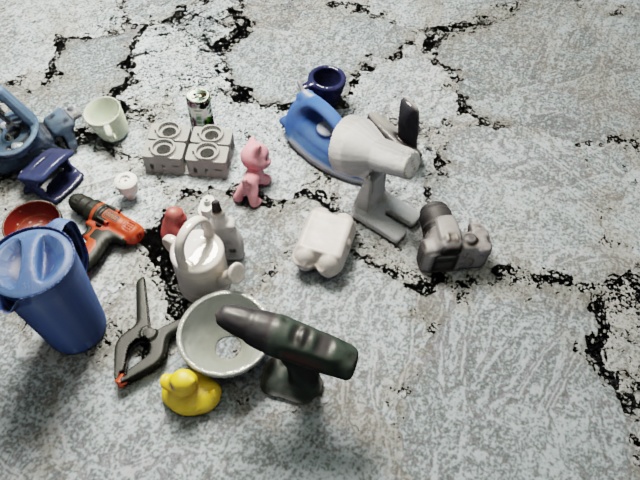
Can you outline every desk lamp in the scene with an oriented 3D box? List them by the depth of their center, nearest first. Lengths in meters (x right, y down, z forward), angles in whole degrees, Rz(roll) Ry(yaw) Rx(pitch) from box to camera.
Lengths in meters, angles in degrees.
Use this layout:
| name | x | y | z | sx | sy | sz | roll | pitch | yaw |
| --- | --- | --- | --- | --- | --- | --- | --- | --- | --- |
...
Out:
| name | x | y | z | sx | sy | sz | roll | pitch | yaw |
| --- | --- | --- | --- | --- | --- | --- | --- | --- | --- |
| desk lamp | 0.119 | -0.132 | 1.169 | 0.202 | 0.213 | 0.118 | 33 | 60 | 19 |

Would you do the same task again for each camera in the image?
| name | x | y | z | sx | sy | sz | roll | pitch | yaw |
| --- | --- | --- | --- | --- | --- | --- | --- | --- | --- |
| camera | 0.264 | -0.017 | 1.165 | 0.143 | 0.101 | 0.136 | -5 | 56 | -6 |

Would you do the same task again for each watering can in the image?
| name | x | y | z | sx | sy | sz | roll | pitch | yaw |
| --- | --- | --- | --- | --- | --- | --- | --- | --- | --- |
| watering can | -0.216 | 0.031 | 1.052 | 0.172 | 0.194 | 0.101 | 8 | 55 | 3 |

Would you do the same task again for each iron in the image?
| name | x | y | z | sx | sy | sz | roll | pitch | yaw |
| --- | --- | --- | --- | --- | --- | --- | --- | --- | --- |
| iron | 0.022 | -0.245 | 1.287 | 0.119 | 0.141 | 0.257 | -35 | 64 | -24 |

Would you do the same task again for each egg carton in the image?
| name | x | y | z | sx | sy | sz | roll | pitch | yaw |
| --- | --- | --- | --- | --- | --- | --- | --- | --- | --- |
| egg carton | 0.011 | 0.004 | 1.158 | 0.107 | 0.069 | 0.150 | 14 | 56 | 7 |

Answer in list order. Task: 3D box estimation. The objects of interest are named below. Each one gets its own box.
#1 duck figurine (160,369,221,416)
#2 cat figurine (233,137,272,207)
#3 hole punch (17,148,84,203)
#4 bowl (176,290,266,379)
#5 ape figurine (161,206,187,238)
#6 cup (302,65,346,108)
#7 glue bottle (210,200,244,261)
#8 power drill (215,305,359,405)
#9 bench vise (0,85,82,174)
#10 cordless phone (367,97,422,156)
| name | x | y | z | sx | sy | sz | roll | pitch | yaw |
| --- | --- | --- | --- | --- | --- | --- | --- | --- | --- |
| duck figurine | -0.221 | 0.249 | 0.967 | 0.104 | 0.086 | 0.077 | 8 | 55 | 3 |
| cat figurine | -0.145 | -0.155 | 1.231 | 0.067 | 0.118 | 0.128 | 13 | 56 | 6 |
| hole punch | -0.582 | -0.148 | 1.222 | 0.101 | 0.091 | 0.109 | 24 | 58 | 14 |
| bowl | -0.166 | 0.178 | 1.025 | 0.167 | 0.075 | 0.167 | 1 | 55 | -2 |
| ape figurine | -0.288 | -0.032 | 1.155 | 0.076 | 0.092 | 0.077 | -19 | 58 | -15 |
| cup | 0.005 | -0.357 | 1.392 | 0.118 | 0.095 | 0.091 | -24 | 60 | -18 |
| glue bottle | -0.190 | -0.020 | 1.102 | 0.078 | 0.173 | 0.037 | 2 | 55 | -1 |
| power drill | -0.054 | 0.192 | 0.940 | 0.229 | 0.208 | 0.075 | 13 | 56 | 7 |
| bench vise | -0.629 | -0.261 | 1.219 | 0.121 | 0.220 | 0.208 | 33 | 60 | 19 |
| cordless phone | 0.170 | -0.264 | 1.281 | 0.094 | 0.185 | 0.147 | -32 | 62 | -22 |
